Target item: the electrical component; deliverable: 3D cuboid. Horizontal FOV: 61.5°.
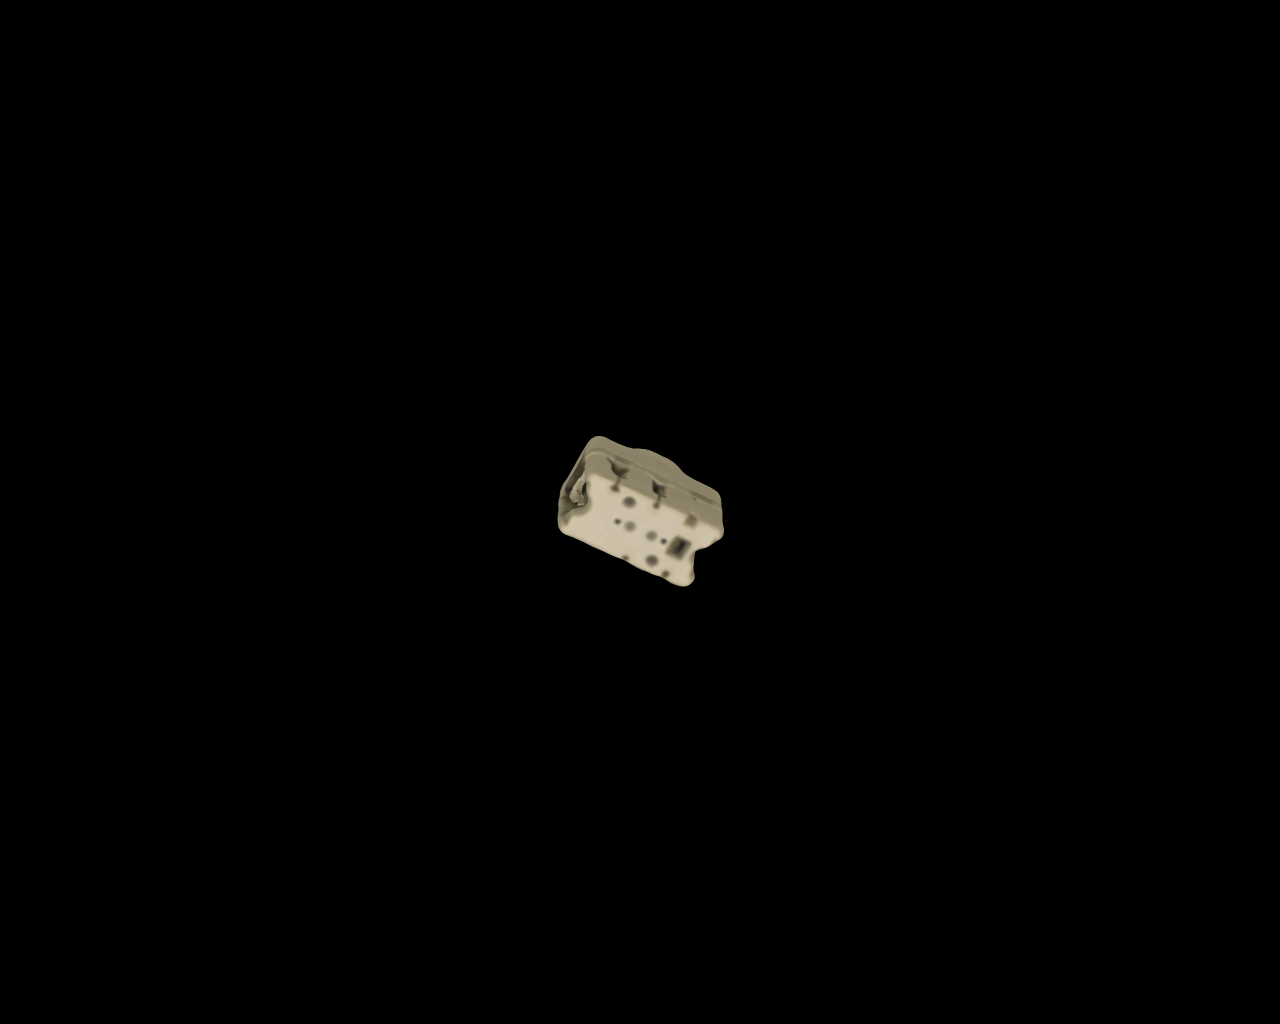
[{"bbox_3d":[0.001,-0.003,0.650,0.089,0.050,0.056,25,27,-14],"label":"electrical component"}]
